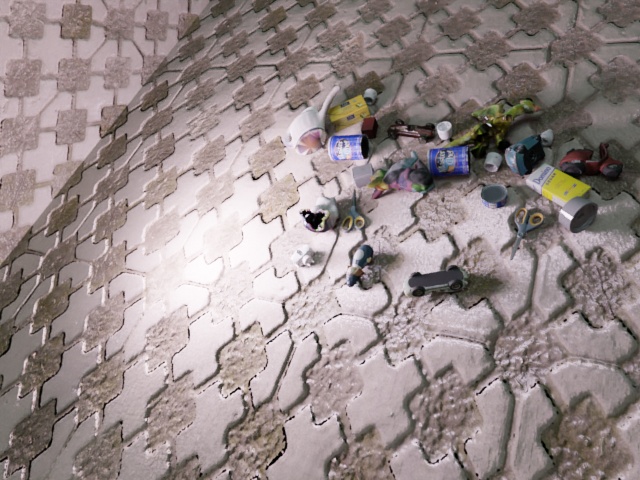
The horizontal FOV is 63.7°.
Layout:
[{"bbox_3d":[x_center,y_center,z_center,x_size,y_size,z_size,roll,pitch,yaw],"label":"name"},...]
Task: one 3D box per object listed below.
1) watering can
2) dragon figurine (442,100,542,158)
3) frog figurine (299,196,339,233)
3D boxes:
[{"bbox_3d":[-0.025,-0.501,2.203,0.343,0.230,0.103,-37,-44,23],"label":"watering can"},{"bbox_3d":[0.610,-0.424,1.920,0.408,0.120,0.248,-14,31,25],"label":"dragon figurine"},{"bbox_3d":[0.006,-0.096,1.917,0.136,0.122,0.162,-17,12,23],"label":"frog figurine"}]
